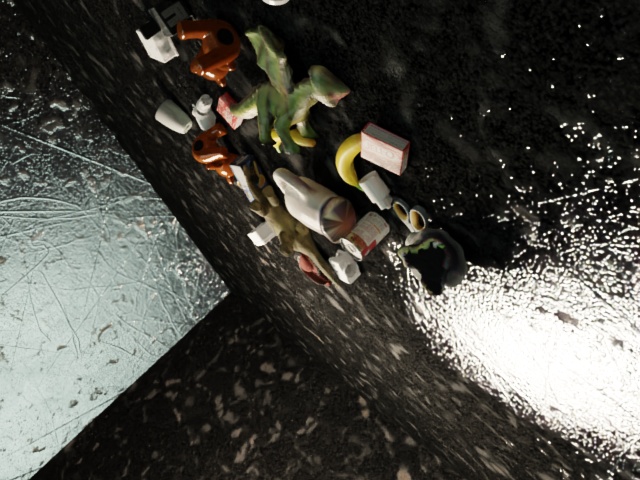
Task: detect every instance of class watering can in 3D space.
[{"bbox_3d":[0.004,-0.066,1.318,0.227,0.104,0.341,33,171,36],"label":"watering can"}]

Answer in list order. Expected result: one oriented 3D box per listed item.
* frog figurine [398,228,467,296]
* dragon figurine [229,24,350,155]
[{"bbox_3d":[0.235,0.038,1.046,0.138,0.122,0.160,30,-168,18],"label":"frog figurine"},{"bbox_3d":[-0.096,-0.319,1.056,0.414,0.124,0.237,29,137,39],"label":"dragon figurine"}]
